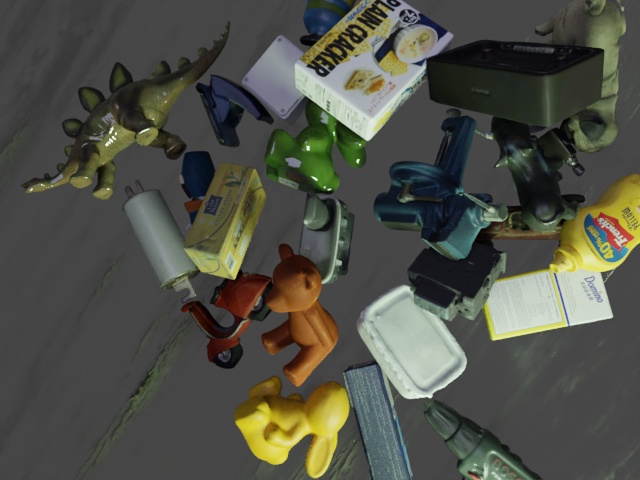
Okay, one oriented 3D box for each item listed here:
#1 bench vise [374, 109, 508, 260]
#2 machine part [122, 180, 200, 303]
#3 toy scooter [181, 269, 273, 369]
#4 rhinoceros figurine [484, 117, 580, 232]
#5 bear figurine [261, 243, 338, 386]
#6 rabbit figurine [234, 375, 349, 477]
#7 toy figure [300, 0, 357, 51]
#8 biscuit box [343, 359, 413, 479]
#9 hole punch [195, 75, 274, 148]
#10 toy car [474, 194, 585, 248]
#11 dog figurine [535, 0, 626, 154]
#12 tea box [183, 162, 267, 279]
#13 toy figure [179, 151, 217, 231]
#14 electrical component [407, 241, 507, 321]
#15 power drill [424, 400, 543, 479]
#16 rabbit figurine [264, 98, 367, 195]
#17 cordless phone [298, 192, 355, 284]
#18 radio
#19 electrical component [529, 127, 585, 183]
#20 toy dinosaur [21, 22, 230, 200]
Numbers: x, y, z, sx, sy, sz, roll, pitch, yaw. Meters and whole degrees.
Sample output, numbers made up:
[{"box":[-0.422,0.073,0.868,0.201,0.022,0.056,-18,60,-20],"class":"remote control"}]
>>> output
[{"box":[0.191,-0.097,0.816,0.128,0.224,0.240,29,74,-29],"class":"bench vise"},{"box":[-0.285,-0.001,0.965,0.079,0.079,0.243,-32,79,9],"class":"machine part"},{"box":[-0.163,0.120,0.928,0.135,0.075,0.184,35,98,8],"class":"toy scooter"},{"box":[0.298,-0.100,0.776,0.073,0.112,0.190,-33,62,44],"class":"rhinoceros figurine"},{"box":[-0.042,0.113,0.835,0.132,0.195,0.120,-36,47,-12],"class":"bear figurine"},{"box":[-0.029,0.293,0.863,0.173,0.122,0.162,-24,86,10],"class":"rabbit figurine"},{"box":[0.024,-0.407,0.920,0.089,0.082,0.180,14,85,2],"class":"toy figure"},{"box":[0.095,0.298,0.864,0.063,0.059,0.202,-16,82,11],"class":"biscuit box"},{"box":[-0.144,-0.230,0.924,0.092,0.142,0.115,-24,95,12],"class":"hole punch"},{"box":[0.323,-0.027,0.838,0.202,0.053,0.089,1,84,14],"class":"toy car"},{"box":[0.397,-0.236,0.779,0.121,0.172,0.190,-14,76,23],"class":"dog figurine"},{"box":[-0.154,-0.033,0.898,0.068,0.098,0.169,11,64,13],"class":"tea box"},{"box":[-0.213,-0.081,0.965,0.064,0.058,0.154,-5,90,19],"class":"toy figure"},{"box":[0.201,0.057,0.813,0.115,0.058,0.134,22,57,34],"class":"electrical component"},{"box":[0.218,0.388,0.826,0.232,0.086,0.207,31,86,11],"class":"power drill"},{"box":[0.001,-0.171,0.894,0.159,0.121,0.170,19,76,10],"class":"rabbit figurine"},{"box":[-0.002,-0.002,0.844,0.089,0.184,0.146,8,88,9],"class":"cordless phone"},{"box":[0.275,-0.234,0.773,0.131,0.230,0.073,-26,124,-22],"class":"radio"},{"box":[0.347,-0.127,0.833,0.078,0.045,0.102,-35,81,48],"class":"electrical component"},{"box":[-0.333,-0.227,0.966,0.471,0.105,0.199,-32,66,-3],"class":"toy dinosaur"}]
